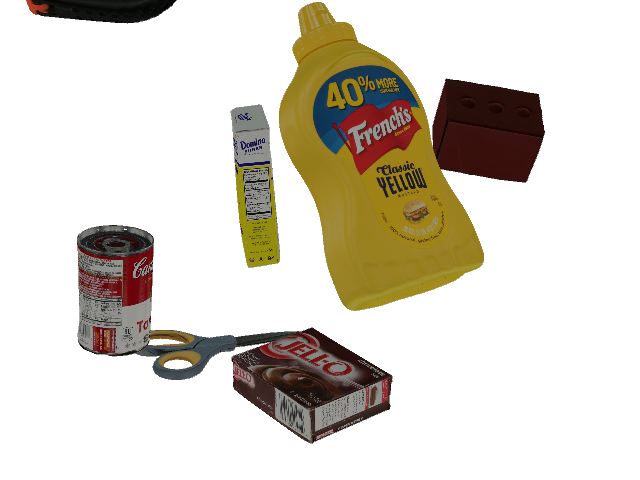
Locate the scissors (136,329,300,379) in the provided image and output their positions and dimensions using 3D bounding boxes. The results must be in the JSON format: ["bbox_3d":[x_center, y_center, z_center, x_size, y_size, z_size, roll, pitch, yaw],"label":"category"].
[{"bbox_3d":[-0.108,0.125,1.186,0.201,0.016,0.096,3,26,-16],"label":"scissors"}]

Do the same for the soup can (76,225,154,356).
[{"bbox_3d":[-0.186,0.045,0.966,0.068,0.102,0.068,5,21,-2],"label":"soup can"}]

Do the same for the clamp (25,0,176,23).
[{"bbox_3d":[-0.093,-0.194,0.706,0.210,0.164,0.036,-33,-16,-10],"label":"clamp"}]

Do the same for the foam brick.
[{"bbox_3d":[0.130,-0.085,0.835,0.078,0.053,0.051,9,-46,-4],"label":"foam brick"}]

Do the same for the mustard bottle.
[{"bbox_3d":[0.027,-0.058,0.659,0.096,0.191,0.058,-15,-12,-30],"label":"mustard bottle"}]

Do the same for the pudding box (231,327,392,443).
[{"bbox_3d":[-0.008,0.121,0.909,0.089,0.039,0.114,-18,31,-35],"label":"pudding box"}]

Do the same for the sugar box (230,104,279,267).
[{"bbox_3d":[-0.080,-0.066,1.289,0.048,0.176,0.093,-9,25,-5],"label":"sugar box"}]
